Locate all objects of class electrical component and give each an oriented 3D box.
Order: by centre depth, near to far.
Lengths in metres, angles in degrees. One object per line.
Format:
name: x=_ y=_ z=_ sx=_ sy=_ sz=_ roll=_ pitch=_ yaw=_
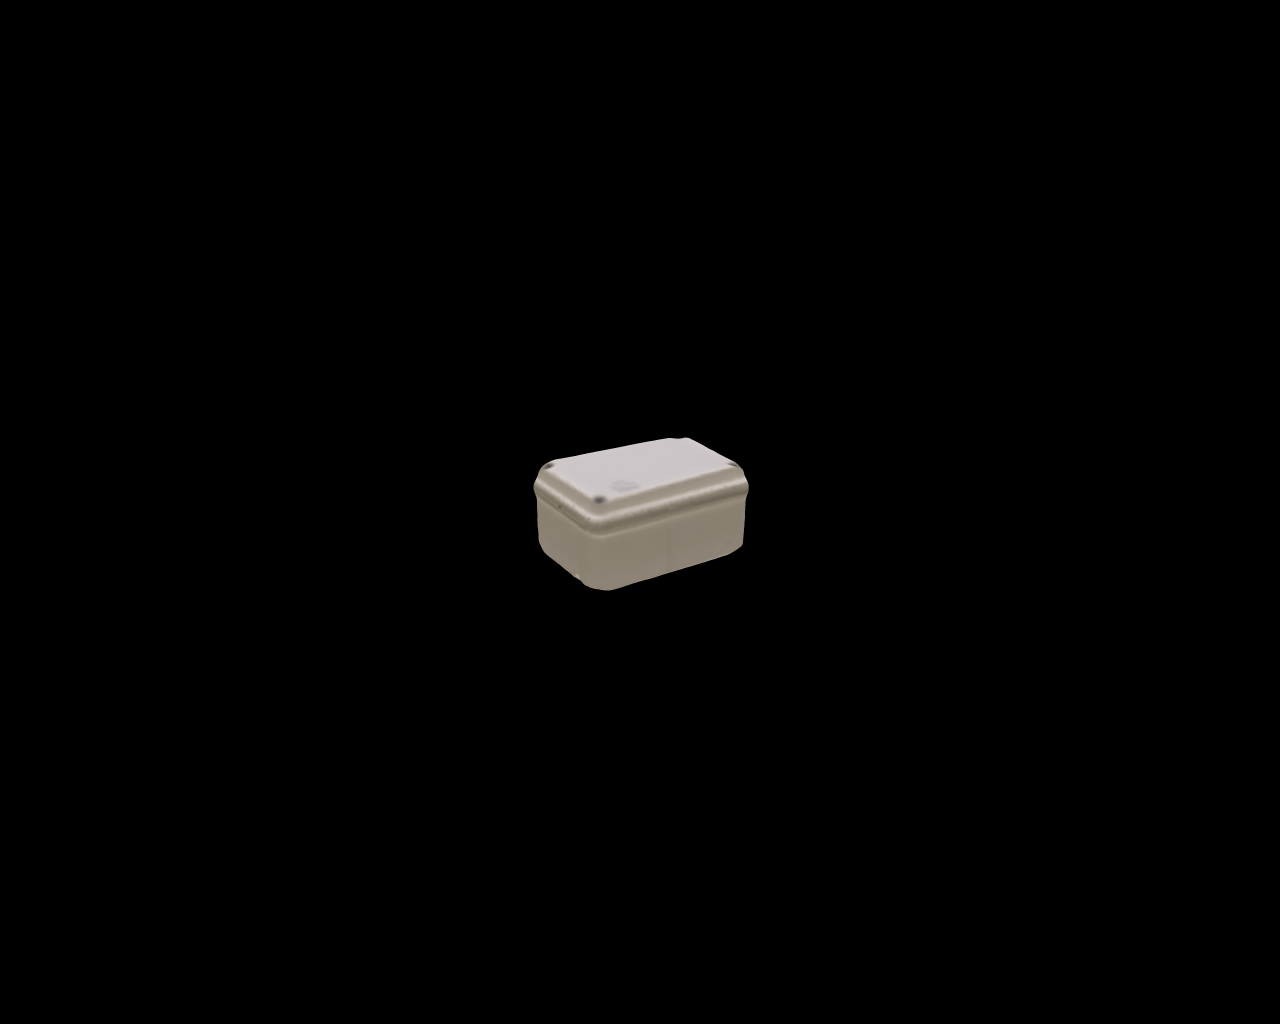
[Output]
electrical component: x=0.001 y=-0.003 z=0.650 sx=0.113 sy=0.057 sz=0.078 roll=-14 pitch=27 yaw=-29
